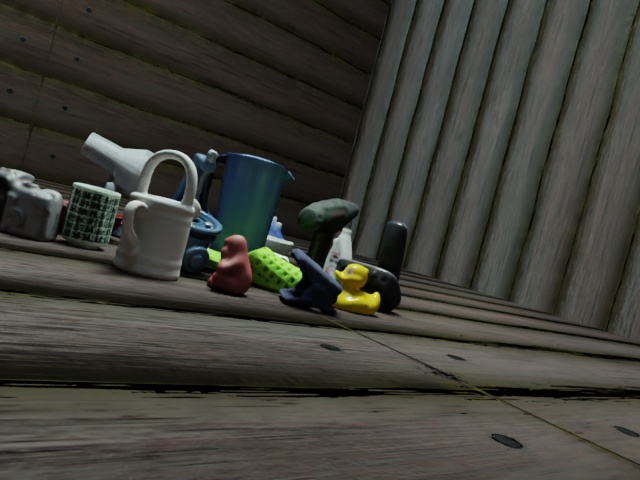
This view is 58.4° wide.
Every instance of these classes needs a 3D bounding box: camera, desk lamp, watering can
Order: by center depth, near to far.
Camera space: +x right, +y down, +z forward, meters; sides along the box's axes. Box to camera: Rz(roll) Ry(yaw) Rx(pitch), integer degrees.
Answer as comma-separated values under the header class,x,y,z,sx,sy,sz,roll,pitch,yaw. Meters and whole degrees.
class,x,y,z,sx,sy,sz,roll,pitch,yaw
watering can,-0.246,-0.044,0.891,0.101,0.194,0.173,14,2,-6
camera,-0.498,-0.064,0.971,0.143,0.101,0.137,15,2,-1
desk lamp,-0.511,-0.138,1.383,0.204,0.213,0.117,14,2,-23

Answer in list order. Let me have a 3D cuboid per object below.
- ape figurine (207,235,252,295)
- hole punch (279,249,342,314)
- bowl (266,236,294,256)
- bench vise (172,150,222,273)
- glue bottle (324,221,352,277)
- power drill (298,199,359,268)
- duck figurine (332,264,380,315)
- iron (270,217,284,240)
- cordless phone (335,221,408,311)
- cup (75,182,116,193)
class,x,y,z,sx,sy,sz,roll,pitch,yaw
ape figurine,-0.140,0.036,0.908,0.076,0.092,0.078,15,2,15
hole punch,-0.011,0.069,0.979,0.101,0.091,0.108,14,2,-12
bowl,-0.158,0.022,1.503,0.167,0.075,0.167,15,2,0
bench vise,-0.259,-0.065,1.049,0.206,0.220,0.122,16,2,31
glue bottle,0.056,0.028,1.493,0.037,0.173,0.077,13,2,-44
power drill,0.012,0.005,1.277,0.075,0.208,0.230,15,2,24
duck figurine,0.066,0.089,1.064,0.104,0.086,0.077,14,2,-8
iron,-0.189,-0.026,1.680,0.257,0.141,0.119,15,2,26
cordless phone,0.111,0.045,1.193,0.147,0.185,0.094,16,2,32
cup,-0.512,-0.075,1.305,0.091,0.095,0.118,15,2,27
